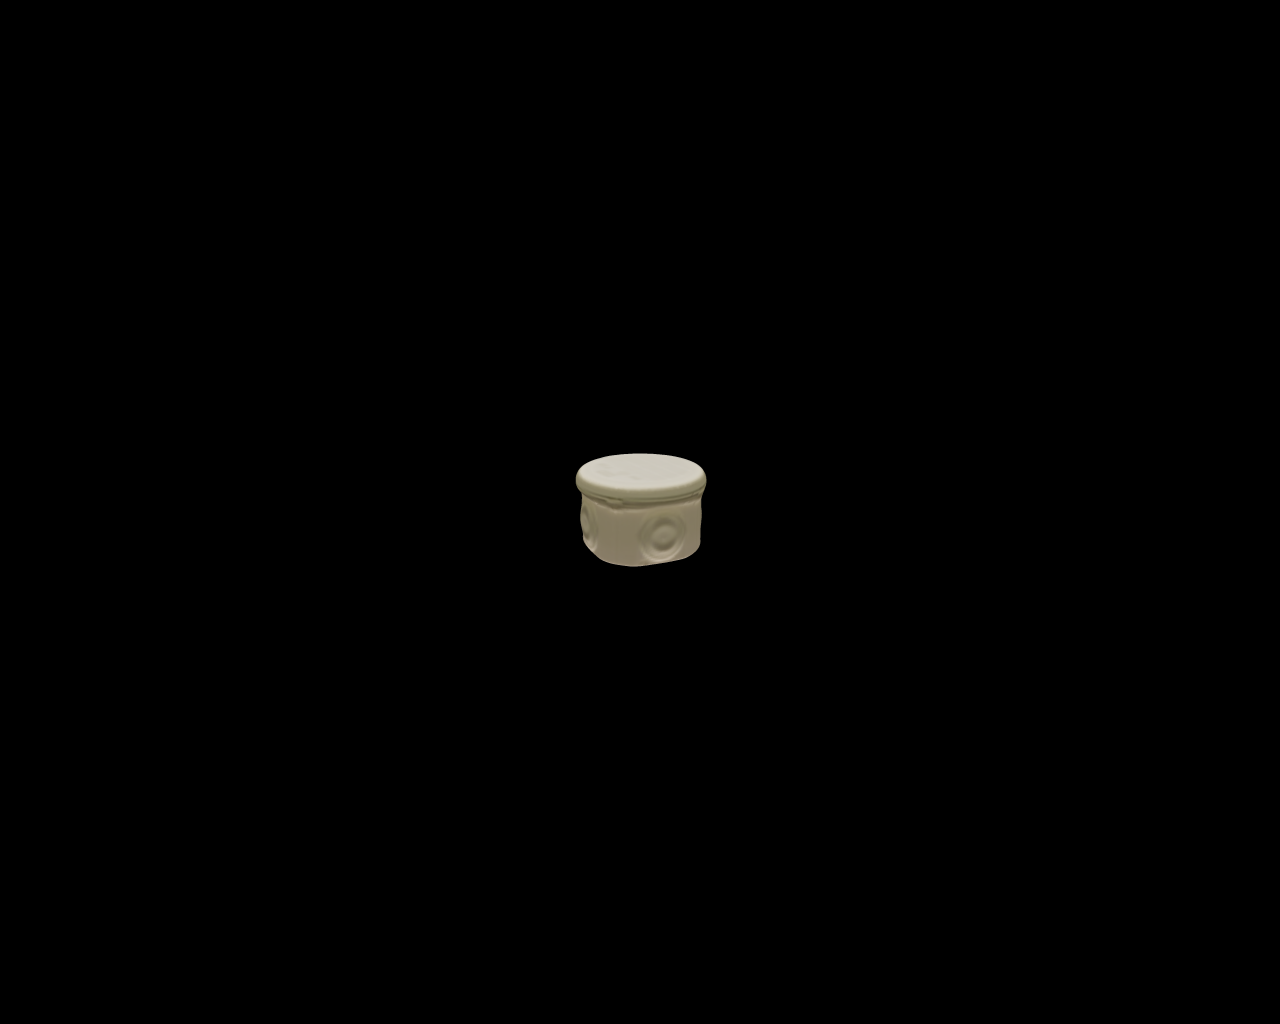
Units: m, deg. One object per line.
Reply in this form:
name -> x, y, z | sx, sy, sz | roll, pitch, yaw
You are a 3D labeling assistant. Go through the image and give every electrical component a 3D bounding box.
electrical component -> 0.001, -0.003, 0.650 | 0.080, 0.051, 0.080 | 0, 18, 0
